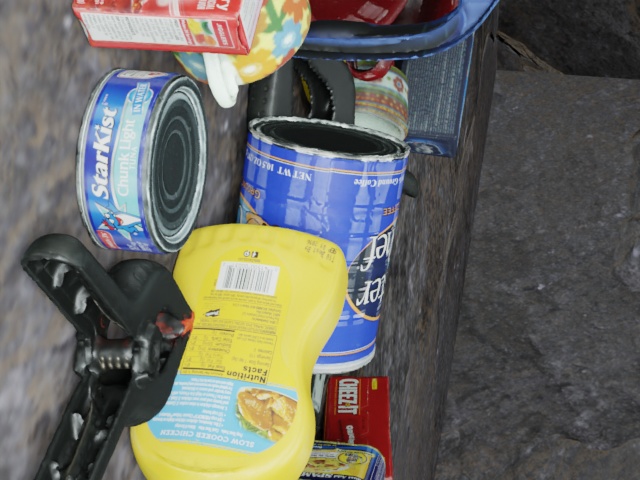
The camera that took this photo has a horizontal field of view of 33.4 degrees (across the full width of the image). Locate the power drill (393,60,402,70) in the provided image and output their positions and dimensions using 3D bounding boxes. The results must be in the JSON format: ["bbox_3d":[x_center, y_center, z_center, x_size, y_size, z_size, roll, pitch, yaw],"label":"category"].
[{"bbox_3d":[0.061,-0.194,1.039,0.188,0.057,0.184,84,17,-46],"label":"power drill"}]

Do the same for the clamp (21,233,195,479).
[{"bbox_3d":[-0.093,0.061,0.478,0.171,0.039,0.120,15,84,-78],"label":"clamp"}]

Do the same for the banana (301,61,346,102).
[{"bbox_3d":[0.004,-0.172,0.826,0.069,0.037,0.198,-63,157,-55],"label":"banana"}]

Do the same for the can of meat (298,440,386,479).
[{"bbox_3d":[-0.001,0.197,0.837,0.084,0.102,0.057,-50,143,-73],"label":"can of meat"}]

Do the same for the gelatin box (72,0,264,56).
[{"bbox_3d":[-0.059,-0.125,0.464,0.030,0.073,0.089,74,25,-60],"label":"gelatin box"}]

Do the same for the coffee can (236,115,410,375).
[{"bbox_3d":[-0.004,0.001,0.680,0.102,0.103,0.140,-48,148,-70],"label":"coffee can"}]

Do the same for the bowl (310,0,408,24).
[{"bbox_3d":[0.013,-0.216,0.722,0.161,0.055,0.162,-31,131,-43],"label":"bowl"}]

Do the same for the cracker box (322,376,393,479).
[{"bbox_3d":[0.037,0.271,1.082,0.164,0.072,0.214,-86,176,-63],"label":"cracker box"}]

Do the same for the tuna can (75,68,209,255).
[{"bbox_3d":[-0.081,-0.036,0.500,0.086,0.034,0.086,6,90,-78],"label":"tuna can"}]

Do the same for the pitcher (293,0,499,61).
[{"bbox_3d":[0.054,-0.181,0.555,0.149,0.243,0.145,43,57,-68],"label":"pitcher"}]

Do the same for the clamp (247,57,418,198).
[{"bbox_3d":[0.004,-0.068,0.760,0.164,0.036,0.210,-38,130,-34],"label":"clamp"}]

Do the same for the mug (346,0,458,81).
[{"bbox_3d":[0.051,-0.187,0.876,0.093,0.082,0.117,14,89,-37],"label":"mug"}]

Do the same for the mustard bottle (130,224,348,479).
[{"bbox_3d":[-0.048,0.085,0.565,0.058,0.096,0.191,79,21,-57],"label":"mustard bottle"}]
